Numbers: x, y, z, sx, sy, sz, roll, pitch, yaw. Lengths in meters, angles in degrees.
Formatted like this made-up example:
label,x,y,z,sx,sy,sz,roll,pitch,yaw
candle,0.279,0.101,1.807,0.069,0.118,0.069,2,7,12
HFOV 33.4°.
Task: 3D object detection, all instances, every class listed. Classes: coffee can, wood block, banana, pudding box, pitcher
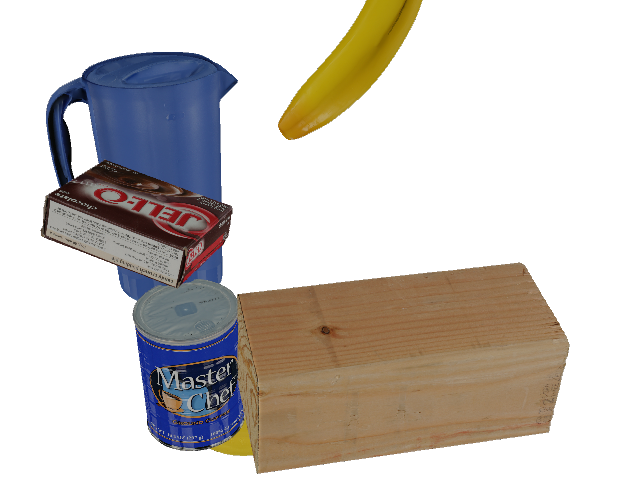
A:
label,x,y,z,sx,sy,sz,roll,pitch,yaw
coffee can,-0.130,0.124,1.070,0.103,0.140,0.103,-1,32,0
wood block,0.051,0.084,0.732,0.206,0.090,0.091,-6,38,-10
banana,0.032,-0.150,0.756,0.070,0.197,0.037,-7,-41,43
pudding box,-0.133,-0.014,0.782,0.113,0.039,0.090,18,24,10
pitcher,-0.171,-0.061,1.075,0.149,0.243,0.144,11,27,26

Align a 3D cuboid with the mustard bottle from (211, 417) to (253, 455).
label,x,y,z,sx,sy,sz,roll,pitch,yaw
mustard bottle,-0.091,0.191,1.338,0.096,0.058,0.191,-2,25,2
